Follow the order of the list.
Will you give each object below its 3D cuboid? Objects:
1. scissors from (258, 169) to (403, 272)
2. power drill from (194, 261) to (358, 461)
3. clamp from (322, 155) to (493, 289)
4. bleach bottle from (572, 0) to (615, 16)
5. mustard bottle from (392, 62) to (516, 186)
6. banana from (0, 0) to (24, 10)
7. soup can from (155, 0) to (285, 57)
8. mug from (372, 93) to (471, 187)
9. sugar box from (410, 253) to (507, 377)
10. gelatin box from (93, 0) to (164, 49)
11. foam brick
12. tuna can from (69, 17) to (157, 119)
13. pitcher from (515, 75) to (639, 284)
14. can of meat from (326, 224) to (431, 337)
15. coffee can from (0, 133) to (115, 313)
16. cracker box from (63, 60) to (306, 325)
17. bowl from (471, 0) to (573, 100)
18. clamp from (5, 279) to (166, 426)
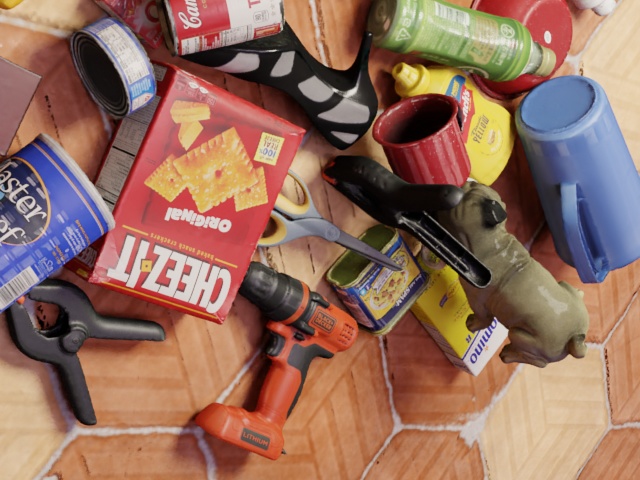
[{"bbox_3d":[-0.007,0.001,1.136,0.096,0.016,0.201,-47,111,-4],"label":"scissors"},{"bbox_3d":[-0.057,0.130,1.144,0.184,0.057,0.187,33,83,-39],"label":"power drill"},{"bbox_3d":[0.084,-0.041,1.098,0.036,0.210,0.164,-48,151,-16],"label":"clamp"},{"bbox_3d":[0.279,-0.345,1.238,0.250,0.068,0.102,42,51,-40],"label":"bleach bottle"},{"bbox_3d":[0.146,-0.144,1.212,0.191,0.058,0.096,33,75,-39],"label":"mustard bottle"},{"bbox_3d":[-0.197,-0.261,0.909,0.197,0.070,0.037,-29,156,-17],"label":"banana"},{"bbox_3d":[-0.089,-0.206,0.946,0.102,0.068,0.068,-15,114,-12],"label":"soup can"},{"bbox_3d":[0.118,-0.104,1.134,0.117,0.093,0.081,-51,132,-31],"label":"mug"},{"bbox_3d":[0.169,0.082,1.311,0.093,0.048,0.176,-51,127,-13],"label":"sugar box"},{"bbox_3d":[-0.154,-0.232,0.971,0.073,0.030,0.089,41,79,-39],"label":"gelatin box"},{"bbox_3d":[-0.279,-0.116,0.897,0.051,0.053,0.078,26,88,-40],"label":"foam brick"},{"bbox_3d":[-0.182,-0.152,0.940,0.033,0.086,0.086,-35,123,-27],"label":"tuna can"},{"bbox_3d":[0.320,-0.073,1.298,0.145,0.149,0.242,-35,132,-2],"label":"pitcher"},{"bbox_3d":[0.066,0.044,1.213,0.102,0.058,0.084,-47,125,-17],"label":"can of meat"},{"bbox_3d":[-0.261,-0.009,0.906,0.140,0.103,0.102,-40,125,-16],"label":"coffee can"},{"bbox_3d":[-0.128,-0.042,1.025,0.164,0.072,0.214,22,91,-39],"label":"cracker box"},{"bbox_3d":[0.248,-0.242,1.263,0.161,0.055,0.162,-13,112,-35],"label":"bowl"},{"bbox_3d":[-0.238,0.100,1.008,0.171,0.039,0.120,35,78,-33],"label":"clamp"}]
